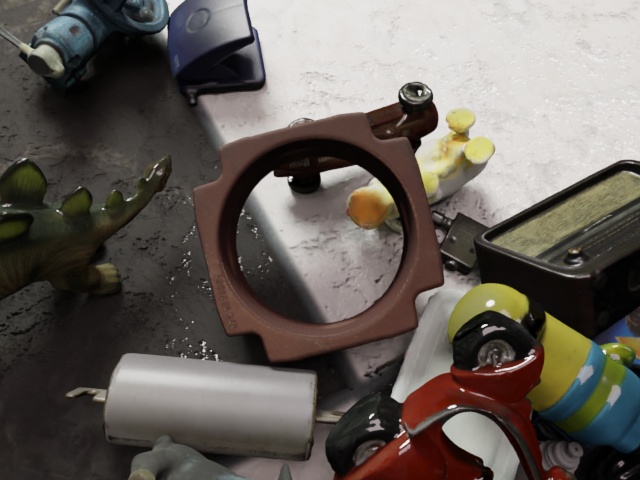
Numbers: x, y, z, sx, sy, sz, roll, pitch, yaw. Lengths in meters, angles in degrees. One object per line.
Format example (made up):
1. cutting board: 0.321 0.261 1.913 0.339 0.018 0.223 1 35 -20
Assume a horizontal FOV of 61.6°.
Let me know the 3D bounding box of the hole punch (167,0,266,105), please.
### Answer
1. hole punch: -0.130 -0.247 0.656 0.116 0.092 0.142 -10 67 -6

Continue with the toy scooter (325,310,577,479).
1. toy scooter: 0.103 0.151 0.390 0.184 0.075 0.135 -40 90 12

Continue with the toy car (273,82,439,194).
1. toy car: 0.044 -0.108 0.596 0.202 0.089 0.053 -22 63 -17

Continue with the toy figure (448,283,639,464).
1. toy figure: 0.189 0.101 0.430 0.180 0.089 0.082 35 58 15

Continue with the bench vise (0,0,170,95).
1. bench vise: -0.232 -0.274 0.594 0.128 0.241 0.224 51 34 -16

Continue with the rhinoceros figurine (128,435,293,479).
1. rhinoceros figurine: -0.054 0.207 0.386 0.190 0.112 0.073 17 94 12

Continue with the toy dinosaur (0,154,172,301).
1. toy dinosaur: -0.322 0.038 0.426 0.471 0.198 0.105 -35 68 -22

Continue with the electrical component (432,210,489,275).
1. electrical component: 0.155 0.006 0.585 0.094 0.021 0.063 28 64 8

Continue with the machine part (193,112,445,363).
1. machine part: -0.001 -0.001 0.496 0.201 0.087 0.201 -14 89 1

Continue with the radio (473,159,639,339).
1. radio: 0.284 0.000 0.537 0.230 0.073 0.131 -27 27 -17

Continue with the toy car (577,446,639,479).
1. toy car: 0.292 0.219 0.451 0.162 0.109 0.103 -39 95 -34

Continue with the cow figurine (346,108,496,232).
1. cow figurine: 0.105 -0.063 0.587 0.167 0.098 0.068 -32 73 0

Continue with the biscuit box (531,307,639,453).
1. biscuit box: 0.280 0.116 0.516 0.203 0.062 0.059 -38 70 -22

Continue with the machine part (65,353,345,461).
1. machine part: -0.089 0.142 0.461 0.243 0.079 0.079 5 62 -1
